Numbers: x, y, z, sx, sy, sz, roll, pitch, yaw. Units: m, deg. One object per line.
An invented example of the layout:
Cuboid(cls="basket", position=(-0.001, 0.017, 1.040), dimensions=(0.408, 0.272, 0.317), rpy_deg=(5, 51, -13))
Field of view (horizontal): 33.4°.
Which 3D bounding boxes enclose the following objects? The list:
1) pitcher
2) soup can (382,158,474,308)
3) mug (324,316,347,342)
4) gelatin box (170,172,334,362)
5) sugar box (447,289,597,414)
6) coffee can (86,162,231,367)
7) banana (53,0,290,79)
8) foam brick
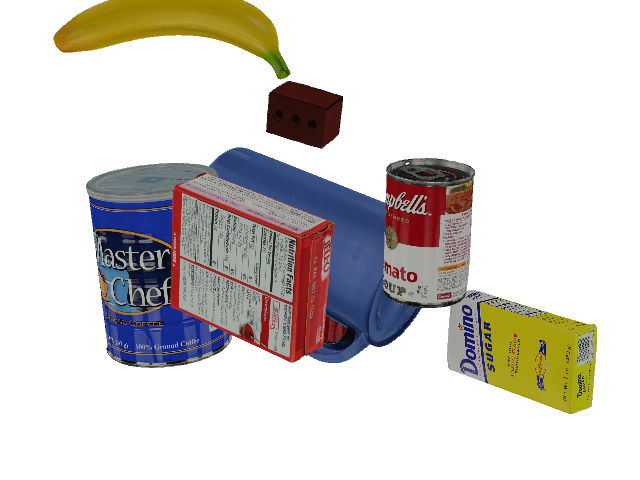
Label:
Cuboid(cls="pitcher", position=(-0.014, 0.006, 1.067), dimensions=(0.243, 0.145, 0.149), rpy_deg=(26, 28, 26))
Cuboid(cls="soup can", position=(0.083, -0.007, 0.831), dimensions=(0.068, 0.102, 0.068), rpy_deg=(1, 20, 0))
Cuboid(cls="mug", position=(0.038, 0.090, 1.422), dimensions=(0.117, 0.081, 0.093), rpy_deg=(18, 27, 30))
Cuboid(cls="gelatin box", position=(-0.037, 0.013, 0.555), dimensions=(0.089, 0.073, 0.030), rpy_deg=(21, 30, 30))
Cuboid(cls="sugar box", position=(0.217, 0.119, 1.175), dimensions=(0.048, 0.093, 0.177), rpy_deg=(-10, 16, -42))
Cuboid(cls="coffee can", position=(-0.127, 0.017, 0.854), dimensions=(0.103, 0.140, 0.103), rpy_deg=(-3, 17, 1))
Cuboid(cls="banana", position=(-0.121, -0.180, 0.895), dimensions=(0.198, 0.069, 0.037), rpy_deg=(6, -34, -1))
Cuboid(cls="foam brick", position=(-0.019, -0.151, 1.271), dimensions=(0.078, 0.053, 0.051), rpy_deg=(18, 32, 20))
